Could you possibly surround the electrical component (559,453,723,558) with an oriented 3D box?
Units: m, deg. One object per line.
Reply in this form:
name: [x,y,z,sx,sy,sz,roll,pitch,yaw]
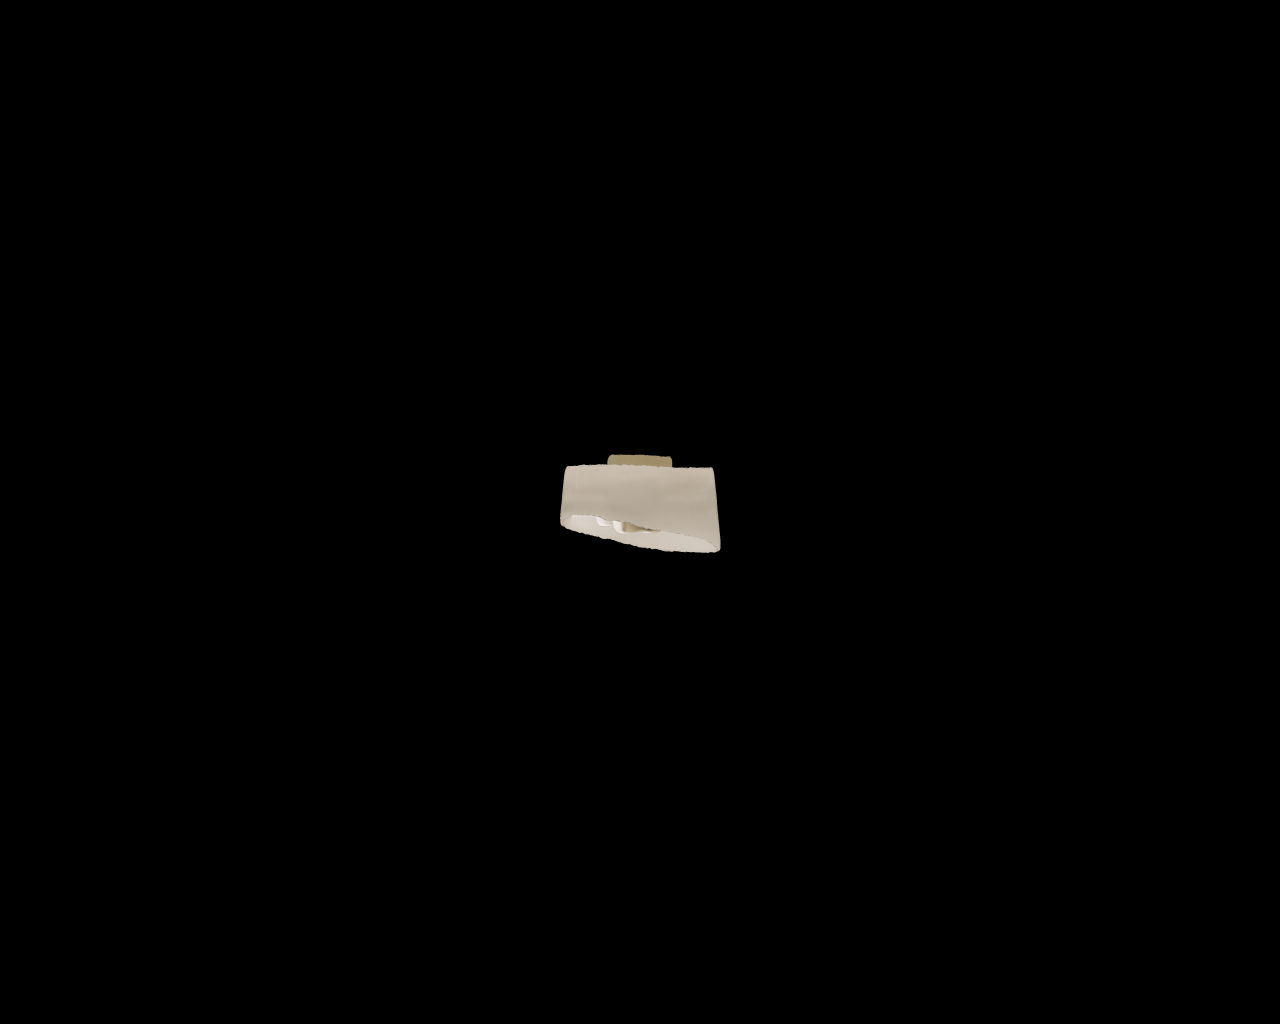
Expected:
electrical component: [0.001,-0.003,0.650,0.099,0.064,0.099,0,0,0]
